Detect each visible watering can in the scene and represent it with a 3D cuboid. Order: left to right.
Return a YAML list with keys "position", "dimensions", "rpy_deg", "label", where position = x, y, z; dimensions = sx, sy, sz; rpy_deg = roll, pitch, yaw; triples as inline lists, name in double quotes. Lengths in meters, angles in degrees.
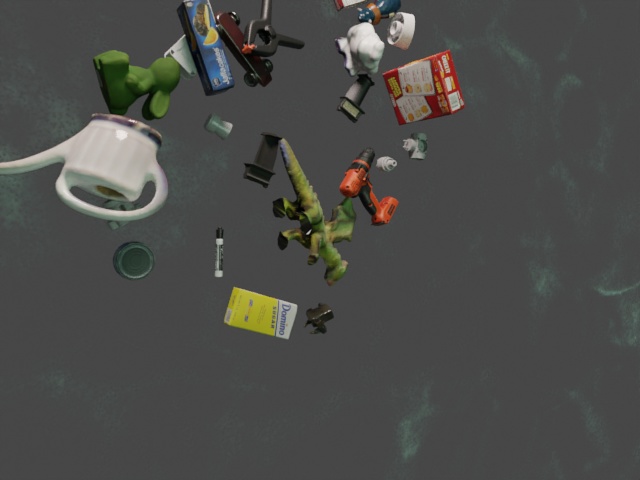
- position: [-0.472, -0.166, 1.053]
  dimensions: [0.347, 0.102, 0.228]
  rpy_deg: [19, 66, -8]
  label: "watering can"

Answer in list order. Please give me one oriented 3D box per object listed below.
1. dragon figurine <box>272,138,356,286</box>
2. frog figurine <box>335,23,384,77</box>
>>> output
- position: [0.004, -0.069, 1.380]
  dimensions: [0.244, 0.122, 0.408]
  rpy_deg: [-12, 99, -48]
  label: "dragon figurine"
- position: [0.132, -0.521, 1.397]
  dimensions: [0.123, 0.159, 0.137]
  rpy_deg: [-11, 98, -32]
  label: "frog figurine"
